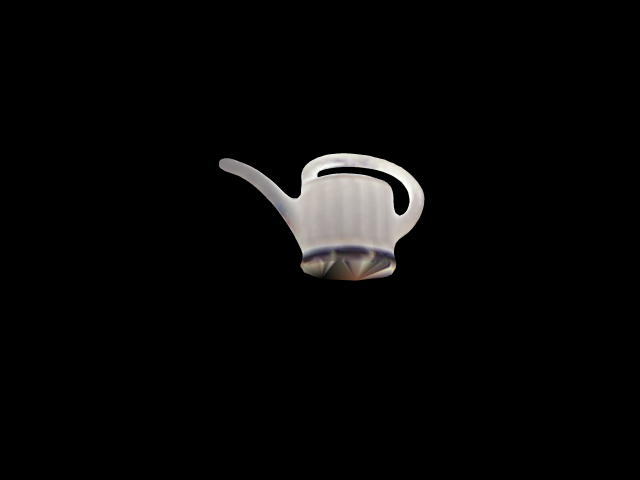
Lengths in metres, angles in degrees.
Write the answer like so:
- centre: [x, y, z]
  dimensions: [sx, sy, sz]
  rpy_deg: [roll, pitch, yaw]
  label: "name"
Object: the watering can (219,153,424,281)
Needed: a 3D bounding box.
- centre: [0.003, -0.043, 0.850]
  dimensions: [0.348, 0.228, 0.102]
  rpy_deg: [1, -23, -3]
  label: "watering can"
